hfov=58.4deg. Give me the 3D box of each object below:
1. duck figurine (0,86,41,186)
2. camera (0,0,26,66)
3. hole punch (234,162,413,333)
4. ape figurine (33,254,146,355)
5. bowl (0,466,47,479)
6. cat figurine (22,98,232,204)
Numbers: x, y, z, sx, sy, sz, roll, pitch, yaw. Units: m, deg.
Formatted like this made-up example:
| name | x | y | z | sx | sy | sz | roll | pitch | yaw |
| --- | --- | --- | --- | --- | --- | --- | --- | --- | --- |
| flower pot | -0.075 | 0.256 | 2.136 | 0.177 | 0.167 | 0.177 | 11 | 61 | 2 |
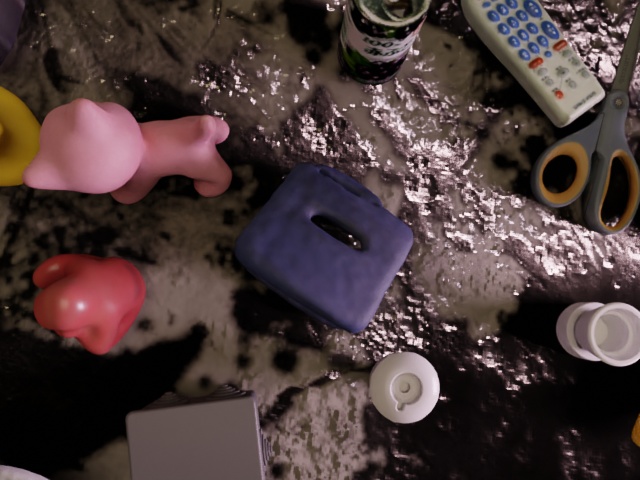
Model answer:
| name | x | y | z | sx | sy | sz | roll | pitch | yaw |
| --- | --- | --- | --- | --- | --- | --- | --- | --- | --- |
| duck figurine | -0.257 | -0.084 | 0.402 | 0.104 | 0.086 | 0.077 | 29 | 84 | 0 |
| camera | -0.264 | -0.203 | 0.406 | 0.143 | 0.100 | 0.137 | 11 | 84 | -2 |
| hole punch | 0.004 | 0.001 | 0.406 | 0.108 | 0.091 | 0.101 | 33 | 84 | 0 |
| ape figurine | -0.164 | 0.042 | 0.392 | 0.076 | 0.092 | 0.078 | -18 | 86 | -4 |
| bowl | -0.218 | 0.225 | 0.381 | 0.167 | 0.074 | 0.167 | 0 | 85 | -3 |
| cat figurine | -0.129 | -0.065 | 0.392 | 0.128 | 0.117 | 0.067 | -9 | 85 | -4 |
